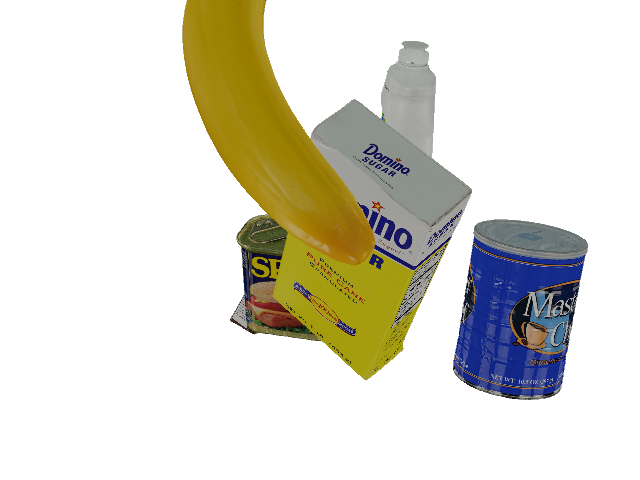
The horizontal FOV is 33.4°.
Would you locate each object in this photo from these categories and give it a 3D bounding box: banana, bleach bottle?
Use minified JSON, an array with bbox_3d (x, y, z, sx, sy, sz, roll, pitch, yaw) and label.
[{"bbox_3d":[-0.026,-0.074,0.483,0.069,0.198,0.037,-7,-30,-5],"label":"banana"},{"bbox_3d":[0.088,-0.084,1.136,0.068,0.251,0.102,1,26,-9],"label":"bleach bottle"}]

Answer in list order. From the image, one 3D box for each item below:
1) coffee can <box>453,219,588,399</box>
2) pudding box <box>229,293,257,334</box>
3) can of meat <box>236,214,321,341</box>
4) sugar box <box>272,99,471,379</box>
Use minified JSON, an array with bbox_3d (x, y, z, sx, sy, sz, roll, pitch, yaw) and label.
[{"bbox_3d":[0.183,0.061,0.984,0.103,0.140,0.103,6,16,-2],"label":"coffee can"},{"bbox_3d":[-0.054,0.050,1.267,0.039,0.090,0.113,32,28,5],"label":"pudding box"},{"bbox_3d":[-0.014,0.032,0.870,0.102,0.084,0.057,7,30,15],"label":"can of meat"},{"bbox_3d":[0.025,0.006,0.665,0.048,0.093,0.176,-40,-21,-30],"label":"sugar box"}]
